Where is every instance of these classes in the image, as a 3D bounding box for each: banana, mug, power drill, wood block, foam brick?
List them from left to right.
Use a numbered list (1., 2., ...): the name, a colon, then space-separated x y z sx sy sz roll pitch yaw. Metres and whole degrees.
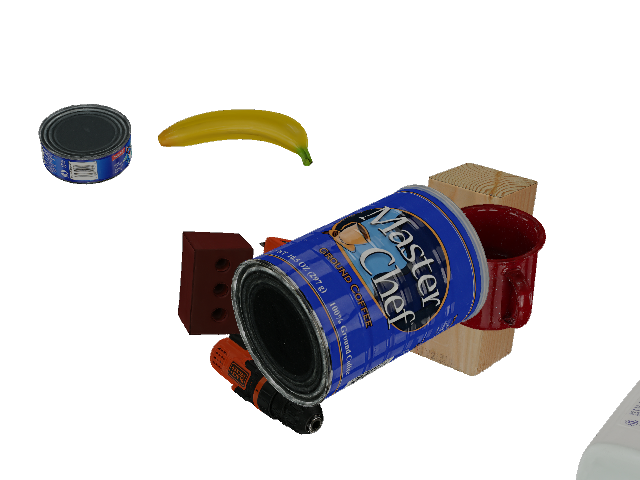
1. foam brick: -0.091 0.036 0.918 0.053 0.078 0.051 0 15 -19
2. banana: -0.097 -0.133 1.298 0.198 0.037 0.069 7 41 15
3. power drill: -0.038 0.103 1.198 0.057 0.188 0.185 13 12 -47
4. wood block: 0.167 0.030 1.176 0.090 0.206 0.090 19 25 33
5. mug: 0.154 0.032 0.939 0.093 0.081 0.117 -13 35 -16

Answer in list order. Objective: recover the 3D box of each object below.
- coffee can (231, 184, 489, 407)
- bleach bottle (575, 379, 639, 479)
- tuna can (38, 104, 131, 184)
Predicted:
1. coffee can: 0.027 0.034 0.710 0.140 0.103 0.103 -25 13 -31
2. bleach bottle: 0.243 0.099 0.630 0.103 0.068 0.250 19 30 31
3. tuna can: -0.222 -0.092 1.014 0.086 0.034 0.086 3 42 -3
